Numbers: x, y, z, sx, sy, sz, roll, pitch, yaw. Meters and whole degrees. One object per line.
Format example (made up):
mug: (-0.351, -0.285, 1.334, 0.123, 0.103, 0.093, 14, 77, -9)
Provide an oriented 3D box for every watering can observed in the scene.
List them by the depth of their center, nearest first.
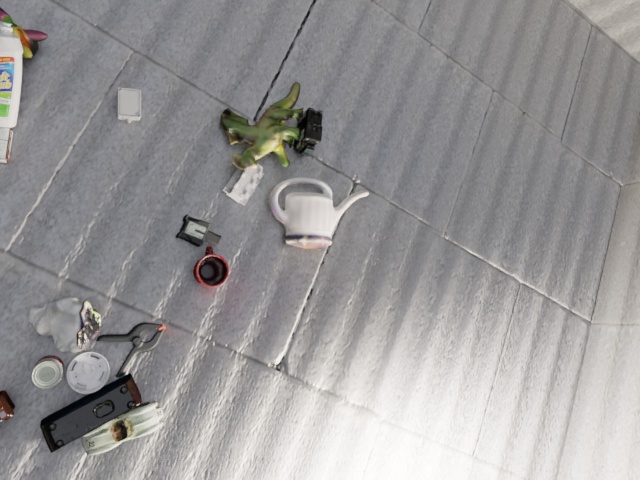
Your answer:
watering can: (0.005, -0.082, 1.631, 0.347, 0.103, 0.226, 4, 82, -24)

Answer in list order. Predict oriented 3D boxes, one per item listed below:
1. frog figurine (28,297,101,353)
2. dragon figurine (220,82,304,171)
frog figurine: (-0.649, 0.214, 1.306, 0.159, 0.123, 0.137, -1, 92, 11)
dragon figurine: (-0.184, -0.362, 1.588, 0.242, 0.119, 0.420, 10, 55, -13)
